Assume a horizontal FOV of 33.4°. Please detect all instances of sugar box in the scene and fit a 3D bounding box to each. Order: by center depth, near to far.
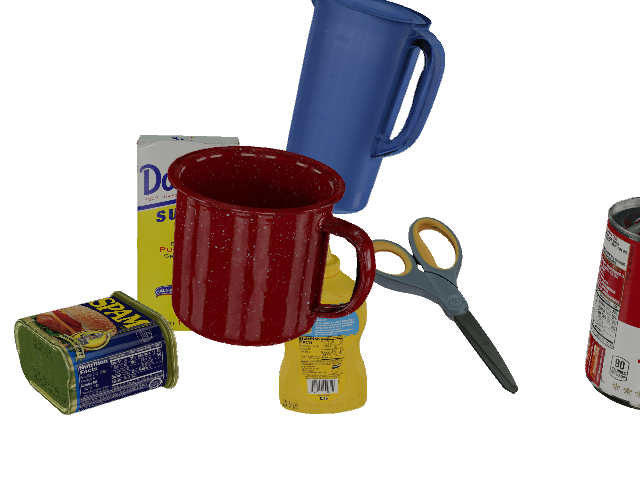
[{"bbox_3d":[-0.121,-0.006,0.976,0.093,0.176,0.048,0,14,-5],"label":"sugar box"}]

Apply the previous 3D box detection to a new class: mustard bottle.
[{"bbox_3d":[0.001,0.089,1.132,0.096,0.192,0.058,-1,23,1],"label":"mustard bottle"}]

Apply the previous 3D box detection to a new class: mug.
[{"bbox_3d":[-0.026,0.006,0.566,0.117,0.081,0.093,15,25,18],"label":"mug"}]

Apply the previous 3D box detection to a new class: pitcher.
[{"bbox_3d":[0.040,-0.154,1.220,0.145,0.243,0.149,11,22,-11],"label":"pitcher"}]

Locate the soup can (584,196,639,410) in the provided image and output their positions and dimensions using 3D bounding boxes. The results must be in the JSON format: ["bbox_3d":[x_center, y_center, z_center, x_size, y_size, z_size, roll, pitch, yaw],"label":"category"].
[{"bbox_3d":[0.186,0.035,0.591,0.068,0.102,0.068,2,24,-1],"label":"soup can"}]

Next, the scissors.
[{"bbox_3d":[0.089,0.052,0.871,0.096,0.016,0.202,-6,42,-3],"label":"scissors"}]

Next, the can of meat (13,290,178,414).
[{"bbox_3d":[-0.166,0.081,0.783,0.083,0.057,0.102,-14,21,-34],"label":"can of meat"}]
